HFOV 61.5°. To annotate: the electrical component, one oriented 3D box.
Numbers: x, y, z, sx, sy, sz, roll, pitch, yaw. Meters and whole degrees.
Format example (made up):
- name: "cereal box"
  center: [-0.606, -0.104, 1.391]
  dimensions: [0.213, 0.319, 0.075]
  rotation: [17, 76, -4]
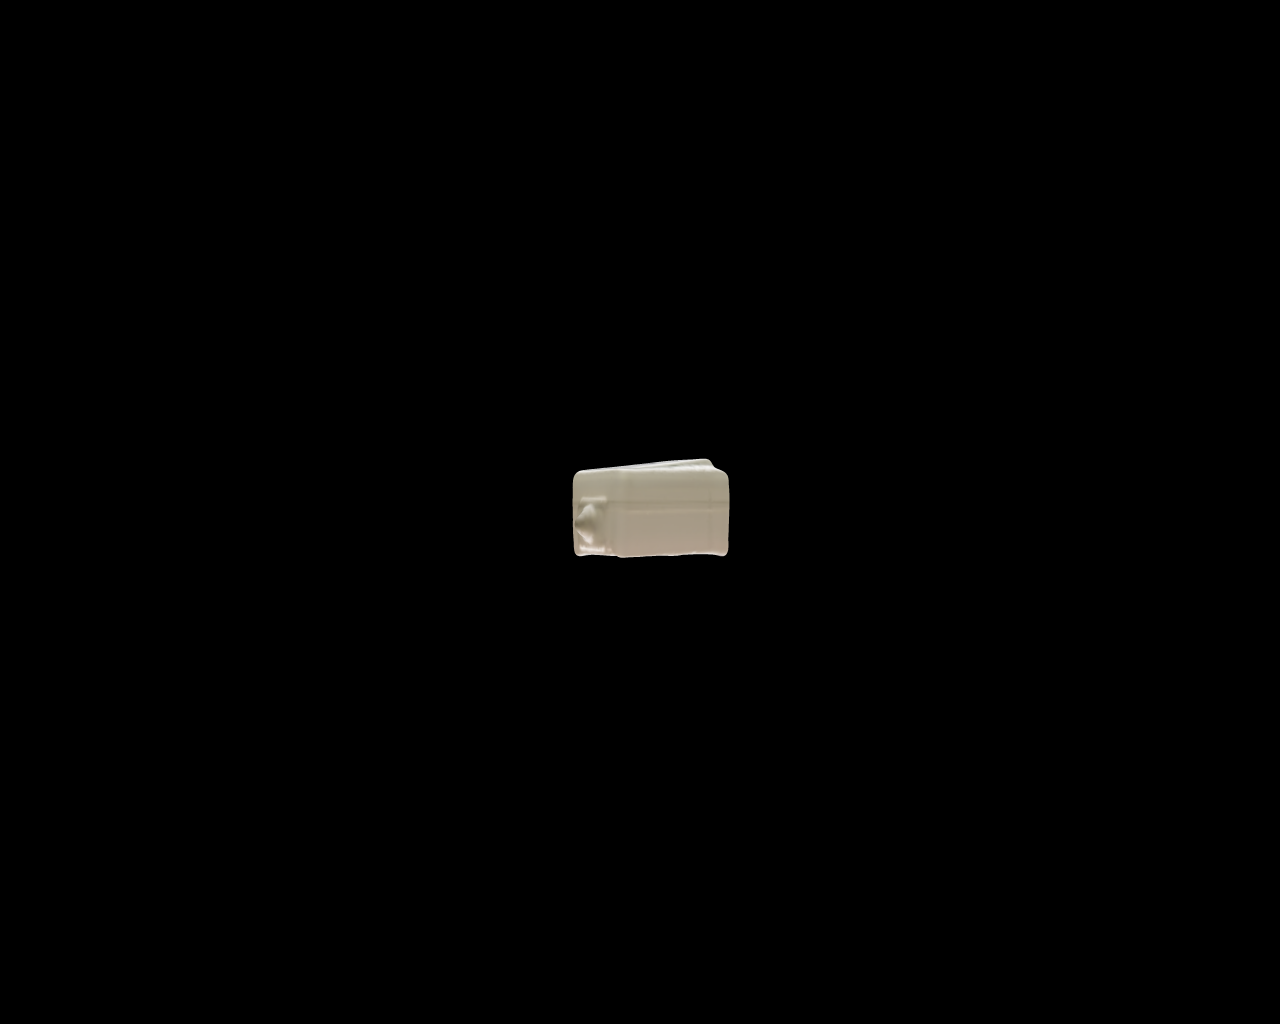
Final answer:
- name: "electrical component"
  center: [0.001, -0.003, 0.650]
  dimensions: [0.096, 0.061, 0.061]
  rotation: [0, 0, -32]
